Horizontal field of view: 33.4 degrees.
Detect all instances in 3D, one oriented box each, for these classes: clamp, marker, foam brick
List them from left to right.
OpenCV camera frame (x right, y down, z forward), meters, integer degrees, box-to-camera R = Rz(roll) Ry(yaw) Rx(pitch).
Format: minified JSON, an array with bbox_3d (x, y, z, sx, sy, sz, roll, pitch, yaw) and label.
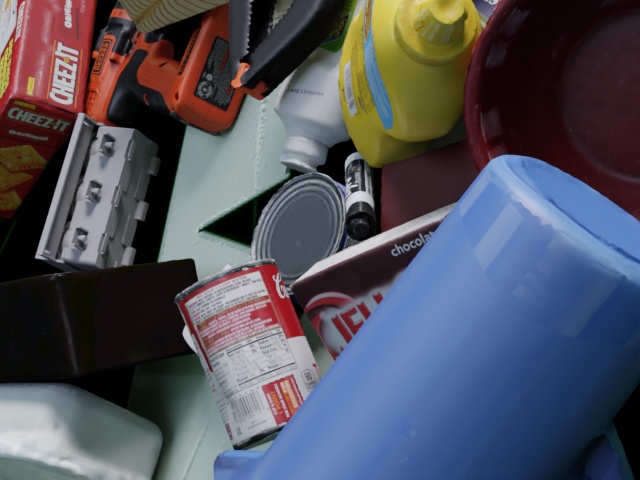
[{"bbox_3d":[-0.002,-0.193,0.702,0.165,0.036,0.210,15,87,42],"label":"clamp"},{"bbox_3d":[0.025,-0.028,0.657,0.020,0.020,0.121,-49,13,18],"label":"marker"},{"bbox_3d":[0.080,-0.021,0.615,0.078,0.051,0.053,-15,62,42],"label":"foam brick"}]

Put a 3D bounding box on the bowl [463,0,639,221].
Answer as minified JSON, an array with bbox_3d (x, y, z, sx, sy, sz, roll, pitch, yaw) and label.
[{"bbox_3d":[0.155,-0.067,0.522,0.162,0.055,0.162,7,107,24],"label":"bowl"}]

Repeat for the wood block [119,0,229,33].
[{"bbox_3d":[-0.109,-0.270,0.852,0.091,0.090,0.206,-16,41,19],"label":"wood block"}]

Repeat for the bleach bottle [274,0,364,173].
[{"bbox_3d":[0.018,-0.169,0.745,0.103,0.068,0.251,13,83,47],"label":"bleach bottle"}]

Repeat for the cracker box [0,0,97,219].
[{"bbox_3d":[-0.278,-0.139,0.997,0.214,0.072,0.164,-37,46,50],"label":"cracker box"}]

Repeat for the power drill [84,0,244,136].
[{"bbox_3d":[-0.124,-0.166,0.898,0.188,0.057,0.184,16,87,52],"label":"power drill"}]

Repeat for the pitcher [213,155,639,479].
[{"bbox_3d":[0.069,0.092,0.499,0.243,0.149,0.145,-57,28,19],"label":"pitcher"}]

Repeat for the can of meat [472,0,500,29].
[{"bbox_3d":[0.119,-0.136,0.607,0.084,0.057,0.102,-35,45,-1],"label":"can of meat"}]

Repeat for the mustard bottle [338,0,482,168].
[{"bbox_3d":[0.050,-0.101,0.598,0.192,0.058,0.096,137,127,-82],"label":"mustard bottle"}]

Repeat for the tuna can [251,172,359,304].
[{"bbox_3d":[-0.005,0.001,0.706,0.086,0.033,0.086,-23,56,38],"label":"tuna can"}]

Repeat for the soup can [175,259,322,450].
[{"bbox_3d":[-0.040,0.071,0.658,0.069,0.068,0.102,-30,76,33],"label":"soup can"}]

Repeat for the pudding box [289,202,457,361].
[{"bbox_3d":[0.051,0.039,0.589,0.114,0.090,0.039,-26,10,35],"label":"pudding box"}]
